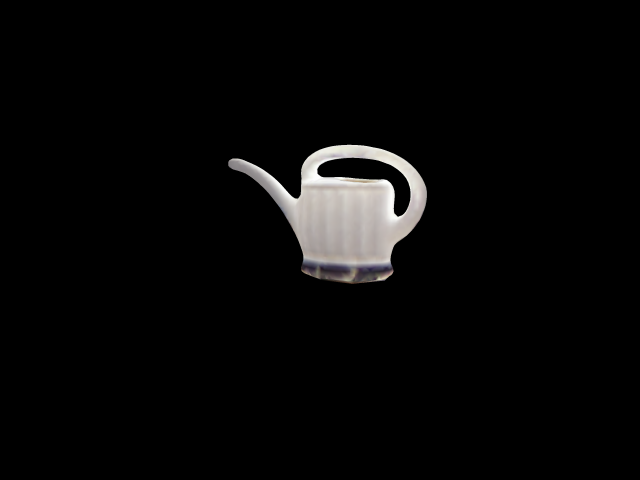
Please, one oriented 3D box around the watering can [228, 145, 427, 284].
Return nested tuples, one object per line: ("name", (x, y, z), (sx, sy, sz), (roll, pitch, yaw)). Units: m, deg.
("watering can", (0.003, -0.043, 0.850), (0.347, 0.223, 0.104), (3, 6, 24))
